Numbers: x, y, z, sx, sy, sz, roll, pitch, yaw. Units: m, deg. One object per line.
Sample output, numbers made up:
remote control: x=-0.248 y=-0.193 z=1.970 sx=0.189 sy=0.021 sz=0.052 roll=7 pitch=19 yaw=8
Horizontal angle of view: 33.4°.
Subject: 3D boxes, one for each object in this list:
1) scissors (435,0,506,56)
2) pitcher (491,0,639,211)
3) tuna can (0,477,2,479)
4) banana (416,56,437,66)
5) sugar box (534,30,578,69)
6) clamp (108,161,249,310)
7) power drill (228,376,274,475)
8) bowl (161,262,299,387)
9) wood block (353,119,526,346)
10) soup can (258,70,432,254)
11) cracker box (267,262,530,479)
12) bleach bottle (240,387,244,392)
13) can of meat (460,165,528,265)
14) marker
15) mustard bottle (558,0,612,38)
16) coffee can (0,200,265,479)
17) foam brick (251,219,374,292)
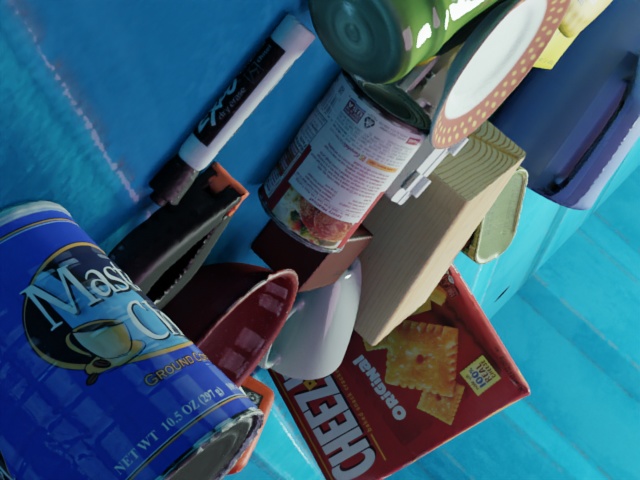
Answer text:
scissors: x=0.158 y=-0.164 z=0.689 sx=0.202 sy=0.016 sz=0.096 roll=-42 pitch=148 yaw=2
pitcher: x=0.272 y=-0.152 z=1.015 sx=0.144 sy=0.149 sz=0.243 roll=-5 pitch=135 yaw=-49
tuna can: x=-0.184 y=0.180 z=0.696 sx=0.086 sy=0.086 sz=0.034 roll=-45 pitch=168 yaw=-6
banana: x=0.124 y=-0.190 z=0.674 sx=0.198 sy=0.037 sz=0.069 roll=-47 pitch=166 yaw=1
sugar box: x=0.212 y=-0.218 z=0.840 sx=0.176 sy=0.048 sz=0.093 roll=-51 pitch=165 yaw=22
clamp: x=-0.121 y=0.043 z=0.595 sx=0.210 sy=0.036 sz=0.164 roll=-49 pitch=172 yaw=13
power drill: x=-0.112 y=0.220 z=0.975 sx=0.188 sy=0.057 sz=0.184 roll=-59 pitch=-173 yaw=42
bowl: x=-0.086 y=0.070 z=0.723 sx=0.162 sy=0.055 sz=0.162 roll=-48 pitch=164 yaw=-18
wood block: x=0.073 y=-0.015 z=0.897 sx=0.090 sy=0.091 sz=0.206 roll=-36 pitch=162 yaw=-39
soup can: x=0.015 y=-0.051 z=0.677 sx=0.102 sy=0.068 sz=0.068 roll=-53 pitch=165 yaw=23
cracker box: x=0.074 y=0.134 z=1.052 sx=0.214 sy=0.164 sz=0.072 roll=-31 pitch=165 yaw=4
bleach bottle: x=-0.166 y=0.202 z=0.863 sx=0.251 sy=0.068 sz=0.102 roll=-49 pitch=164 yaw=20
can of meat: x=0.132 y=-0.040 z=0.947 sx=0.057 sy=0.084 sz=0.102 roll=-24 pitch=136 yaw=-29
marker: x=-0.048 y=-0.065 z=0.554 sx=0.121 sy=0.020 sz=0.020 roll=-49 pitch=166 yaw=10
mustard bottle: x=0.219 y=-0.233 z=0.736 sx=0.192 sy=0.058 sz=0.096 roll=-43 pitch=143 yaw=12
coffee can: x=-0.110 y=0.066 z=0.483 sx=0.102 sy=0.140 sz=0.103 roll=-43 pitch=165 yaw=-14
foam brick: x=-0.005 y=0.001 z=0.797 sx=0.053 sy=0.051 sz=0.078 roll=-51 pitch=165 yaw=16
